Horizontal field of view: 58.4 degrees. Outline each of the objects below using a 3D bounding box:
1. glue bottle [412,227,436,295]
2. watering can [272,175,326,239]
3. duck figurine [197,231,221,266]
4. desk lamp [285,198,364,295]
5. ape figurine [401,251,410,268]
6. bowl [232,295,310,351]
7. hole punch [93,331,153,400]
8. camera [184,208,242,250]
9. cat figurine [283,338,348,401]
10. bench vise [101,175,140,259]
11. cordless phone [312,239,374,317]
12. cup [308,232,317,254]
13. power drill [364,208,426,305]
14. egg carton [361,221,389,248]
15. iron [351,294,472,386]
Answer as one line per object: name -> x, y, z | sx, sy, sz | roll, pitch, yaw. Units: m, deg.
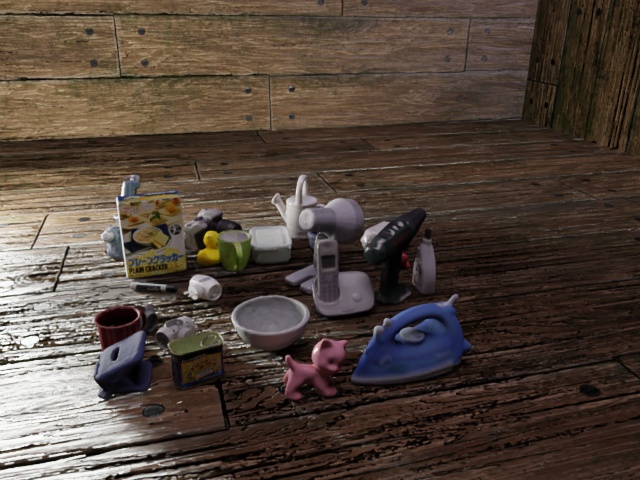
glue bottle -> 0.266, 0.048, 1.451 | 0.037, 0.173, 0.078 | -7, 24, -17
watering can -> -0.064, -0.109, 1.793 | 0.173, 0.194, 0.101 | -2, 23, -6
duck figurine -> -0.308, 0.018, 1.620 | 0.077, 0.086, 0.105 | 7, 23, 16
desk lamp -> 0.014, 0.005, 1.494 | 0.117, 0.214, 0.204 | 20, 29, 38
ape figurine -> 0.221, 0.026, 1.610 | 0.076, 0.092, 0.078 | 7, 23, 16
bowl -> -0.104, 0.189, 1.228 | 0.167, 0.075, 0.167 | 1, 22, 0
hole punch -> -0.375, 0.234, 1.088 | 0.101, 0.091, 0.108 | -4, 23, -11
camera -> -0.315, -0.035, 1.728 | 0.136, 0.101, 0.143 | 11, 25, 24
cat figurine -> -0.005, 0.231, 1.073 | 0.128, 0.118, 0.067 | -4, 23, -12
bench vise -> -0.540, -0.065, 1.639 | 0.121, 0.220, 0.207 | 1, 22, 0
cordless phone -> 0.054, 0.084, 1.343 | 0.148, 0.185, 0.094 | -6, 24, -17
cup -> 0.024, 0.017, 1.623 | 0.118, 0.095, 0.091 | -3, 23, -8
power drill -> 0.189, 0.043, 1.415 | 0.075, 0.208, 0.230 | 17, 27, 34
egg carton -> 0.198, -0.003, 1.710 | 0.107, 0.069, 0.151 | 17, 28, 34
iron -> 0.177, 0.194, 1.137 | 0.259, 0.141, 0.118 | -11, 25, -26
